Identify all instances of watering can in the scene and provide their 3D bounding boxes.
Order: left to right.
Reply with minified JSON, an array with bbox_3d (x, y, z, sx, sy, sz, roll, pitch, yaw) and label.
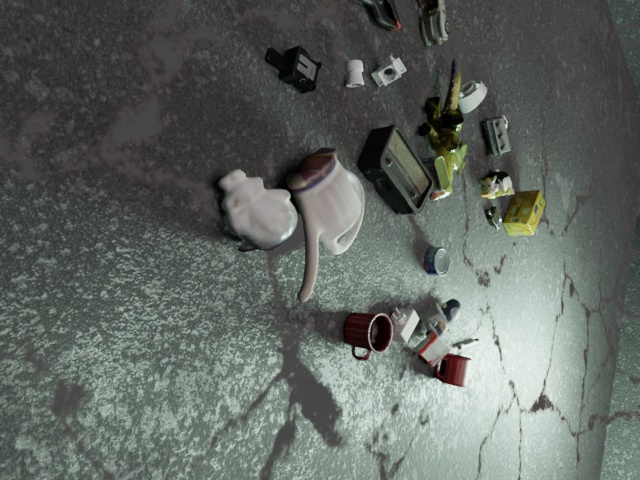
[{"bbox_3d":[0.003,-0.055,1.092,0.221,0.103,0.355,60,41,-25],"label":"watering can"}]

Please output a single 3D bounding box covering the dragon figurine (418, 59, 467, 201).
[{"bbox_3d":[0.394,-0.310,1.543,0.239,0.122,0.416,47,57,-55],"label":"dragon figurine"}]

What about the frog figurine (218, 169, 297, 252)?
[{"bbox_3d":[-0.116,-0.063,0.976,0.139,0.124,0.156,-28,122,-22],"label":"frog figurine"}]
